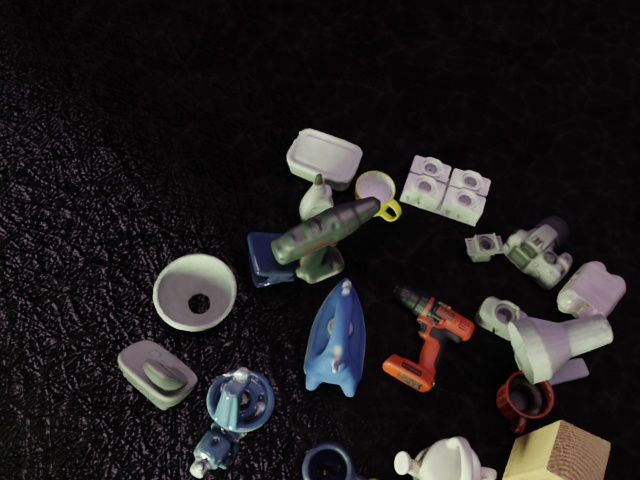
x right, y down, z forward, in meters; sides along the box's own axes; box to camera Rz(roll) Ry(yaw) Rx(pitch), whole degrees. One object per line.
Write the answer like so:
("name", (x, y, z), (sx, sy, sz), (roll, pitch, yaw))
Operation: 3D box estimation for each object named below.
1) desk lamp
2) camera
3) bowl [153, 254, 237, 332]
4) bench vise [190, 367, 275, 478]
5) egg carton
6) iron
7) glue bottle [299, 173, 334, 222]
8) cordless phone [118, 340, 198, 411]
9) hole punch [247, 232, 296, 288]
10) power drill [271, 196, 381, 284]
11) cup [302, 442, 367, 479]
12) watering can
("desk lamp", (0.450, 0.209, 1.104), (0.203, 0.213, 0.118), (-11, 64, -10))
("camera", (0.507, 0.013, 1.274), (0.137, 0.101, 0.143), (-37, 71, -20))
("bowl", (-0.252, 0.117, 1.178), (0.167, 0.075, 0.167), (2, 62, -3))
("bench vise", (-0.149, 0.313, 1.002), (0.121, 0.220, 0.207), (11, 62, 2))
("egg carton", (0.588, 0.117, 1.244), (0.107, 0.069, 0.150), (40, 67, 16))
("iron", (0.040, 0.168, 1.136), (0.118, 0.141, 0.258), (9, 62, 1))
("glue bottle", (-0.005, -0.093, 1.250), (0.078, 0.173, 0.037), (-12, 64, -10))
("cordless phone", (-0.308, 0.231, 1.052), (0.147, 0.185, 0.094), (32, 65, 12))
("hole punch", (-0.102, 0.034, 1.223), (0.101, 0.091, 0.108), (-11, 64, -10))
("power drill", (0.011, 0.004, 1.181), (0.230, 0.208, 0.075), (-23, 66, -15))
("cup", (0.026, 0.421, 1.029), (0.117, 0.095, 0.092), (18, 63, 5))
("watering can", (0.220, 0.402, 0.998), (0.173, 0.194, 0.101), (-13, 64, -11))
